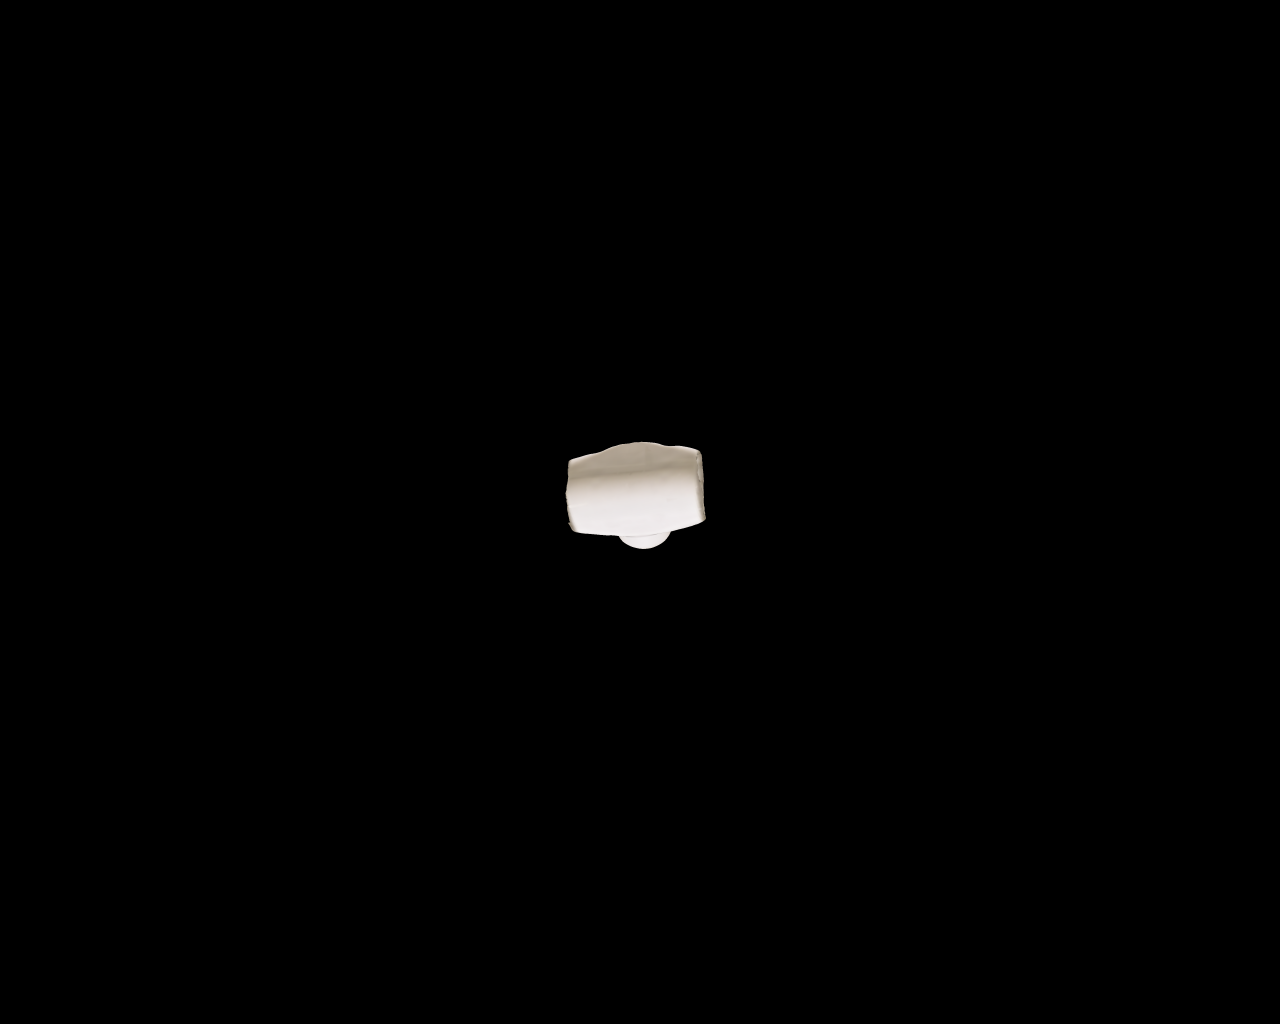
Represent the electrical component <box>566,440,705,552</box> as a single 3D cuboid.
[{"bbox_3d":[0.001,-0.003,0.650,0.077,0.044,0.079,-5,-35,7],"label":"electrical component"}]
